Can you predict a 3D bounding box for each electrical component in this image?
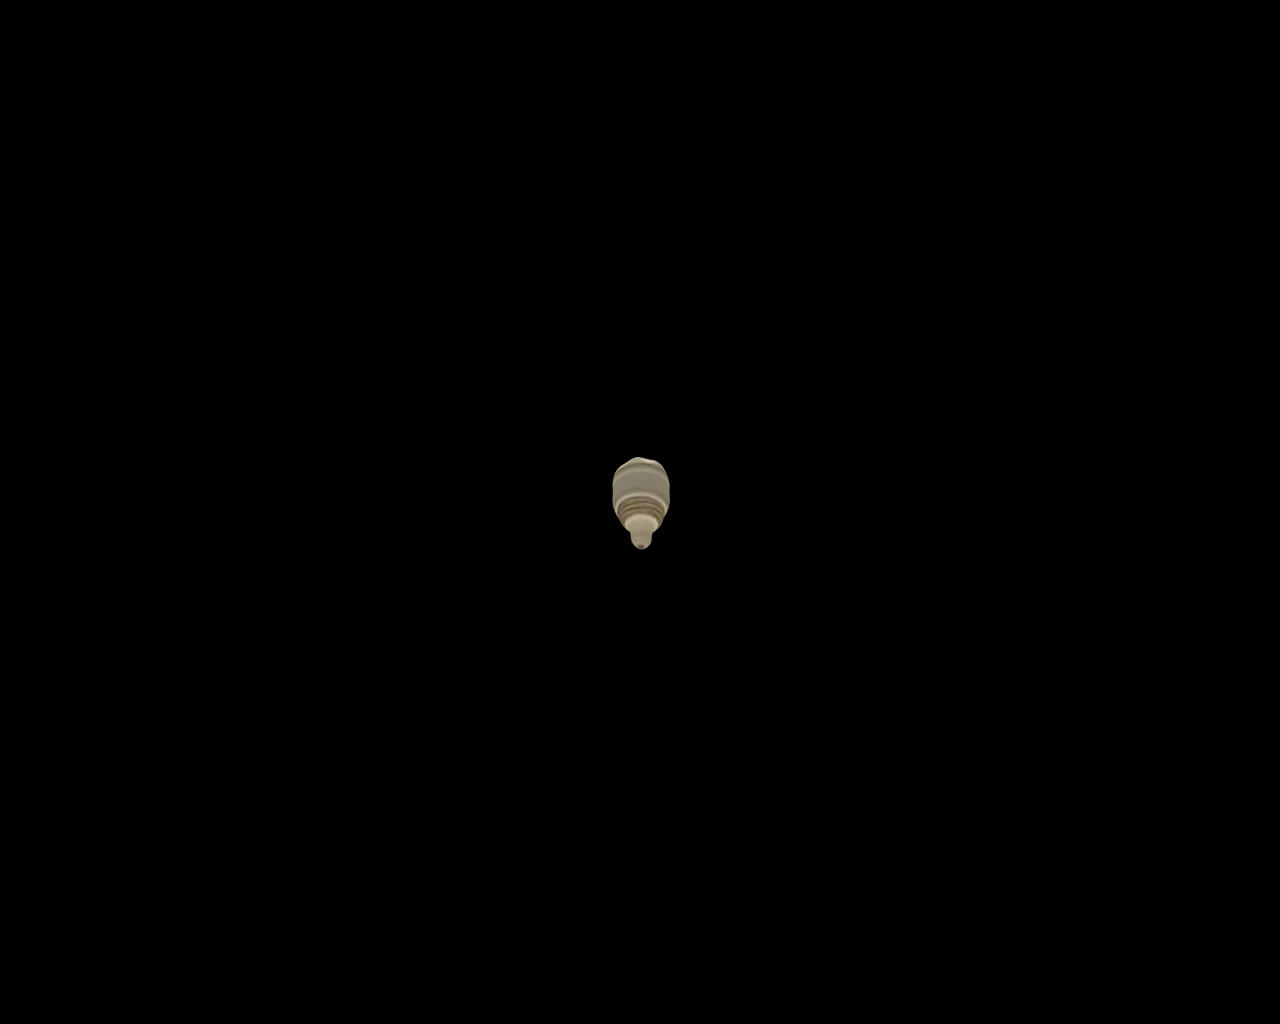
[{"bbox_3d":[0.001,-0.003,0.650,0.035,0.061,0.035,0,-39,0],"label":"electrical component"}]
